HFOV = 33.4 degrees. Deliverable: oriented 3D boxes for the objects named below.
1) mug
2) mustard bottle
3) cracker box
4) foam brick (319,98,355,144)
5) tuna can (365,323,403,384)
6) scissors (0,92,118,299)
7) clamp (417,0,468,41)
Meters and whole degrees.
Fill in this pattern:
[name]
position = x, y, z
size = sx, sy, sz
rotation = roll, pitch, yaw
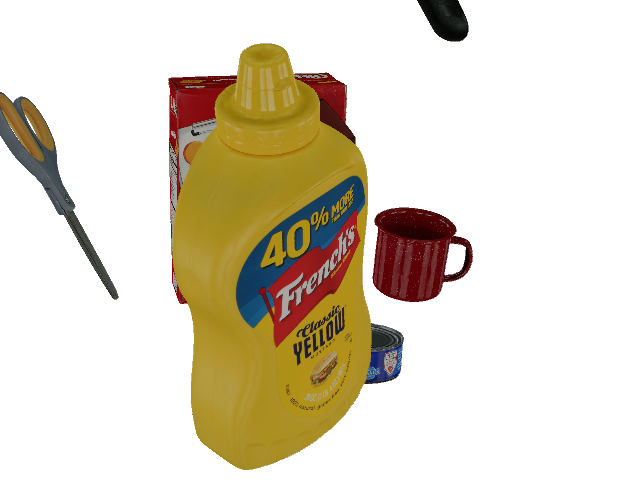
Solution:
[mug]
position = 0.116, 0.018, 1.223
size = 0.117, 0.081, 0.093
rotation = 4, 25, -3
[mustard bottle]
position = -0.019, 0.005, 0.457
size = 0.058, 0.192, 0.096
rotation = 29, 48, 34
[cracker box]
position = -0.064, -0.052, 1.044
size = 0.164, 0.214, 0.072
rotation = -4, 21, -16
[foam brick]
position = -0.020, -0.057, 0.761
size = 0.078, 0.053, 0.051
rotation = -21, 48, -21
[tuna can]
position = 0.031, 0.100, 0.955
size = 0.086, 0.034, 0.086
rotation = 3, 11, -1
[scissors]
position = -0.229, -0.047, 0.943
size = 0.016, 0.201, 0.096
rotation = -26, 23, 9
[clamp]
position = 0.045, -0.240, 0.729
size = 0.209, 0.164, 0.036
rotation = 25, -23, -14
